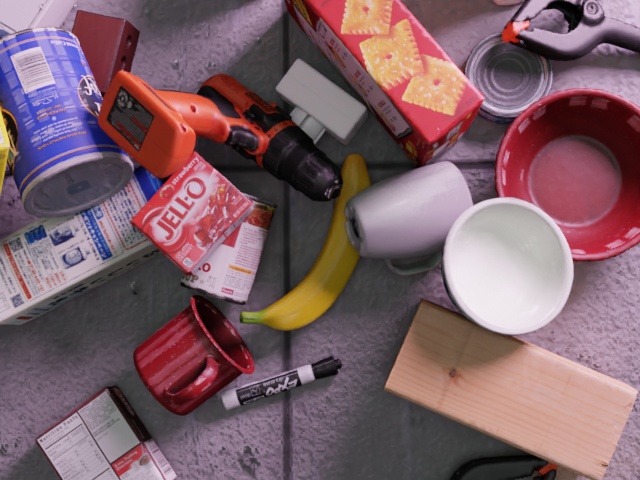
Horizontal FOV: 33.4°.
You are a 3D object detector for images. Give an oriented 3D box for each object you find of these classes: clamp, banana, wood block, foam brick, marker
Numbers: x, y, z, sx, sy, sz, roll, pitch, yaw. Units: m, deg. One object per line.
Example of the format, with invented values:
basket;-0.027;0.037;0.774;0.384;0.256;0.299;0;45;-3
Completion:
clamp;0.142;0.280;1.005;0.210;0.036;0.164;-31;85;4
banana;0.005;0.014;1.024;0.069;0.037;0.198;36;85;-24
wood block;0.172;0.135;0.984;0.206;0.090;0.091;23;90;6
foam brick;-0.218;-0.180;1.055;0.051;0.053;0.078;14;89;6
marker;-0.037;0.139;1.039;0.121;0.020;0.020;-19;85;4
clamp;0.252;-0.224;1.006;0.171;0.039;0.120;-7;77;-15

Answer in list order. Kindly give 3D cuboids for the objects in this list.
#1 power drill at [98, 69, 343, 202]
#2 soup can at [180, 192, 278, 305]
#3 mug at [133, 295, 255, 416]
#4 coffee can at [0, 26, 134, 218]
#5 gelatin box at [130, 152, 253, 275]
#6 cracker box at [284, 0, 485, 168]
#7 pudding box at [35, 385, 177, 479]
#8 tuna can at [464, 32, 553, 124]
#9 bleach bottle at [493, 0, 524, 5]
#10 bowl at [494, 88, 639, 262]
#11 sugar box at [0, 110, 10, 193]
power drill;-0.088;-0.091;0.949;0.185;0.187;0.057;39;113;29
soup can;-0.088;0.005;1.025;0.068;0.068;0.102;17;89;6
mug;-0.121;0.117;1.003;0.081;0.117;0.093;-38;113;7
coffee can;-0.242;-0.105;0.965;0.103;0.102;0.140;-27;74;3
gelatin box;-0.117;-0.023;0.974;0.073;0.030;0.089;42;83;6
cracker box;0.053;-0.174;0.974;0.072;0.164;0.214;-39;85;0
pudding box;-0.209;0.213;1.042;0.090;0.039;0.113;-35;82;3
tuna can;0.180;-0.156;1.026;0.086;0.033;0.086;0;87;5
bleach bottle;0.171;-0.287;0.924;0.068;0.251;0.102;-24;85;4
bowl;0.244;-0.059;1.004;0.162;0.055;0.162;0;87;5
sugar box;-0.313;-0.056;0.945;0.048;0.176;0.093;-6;55;-26
